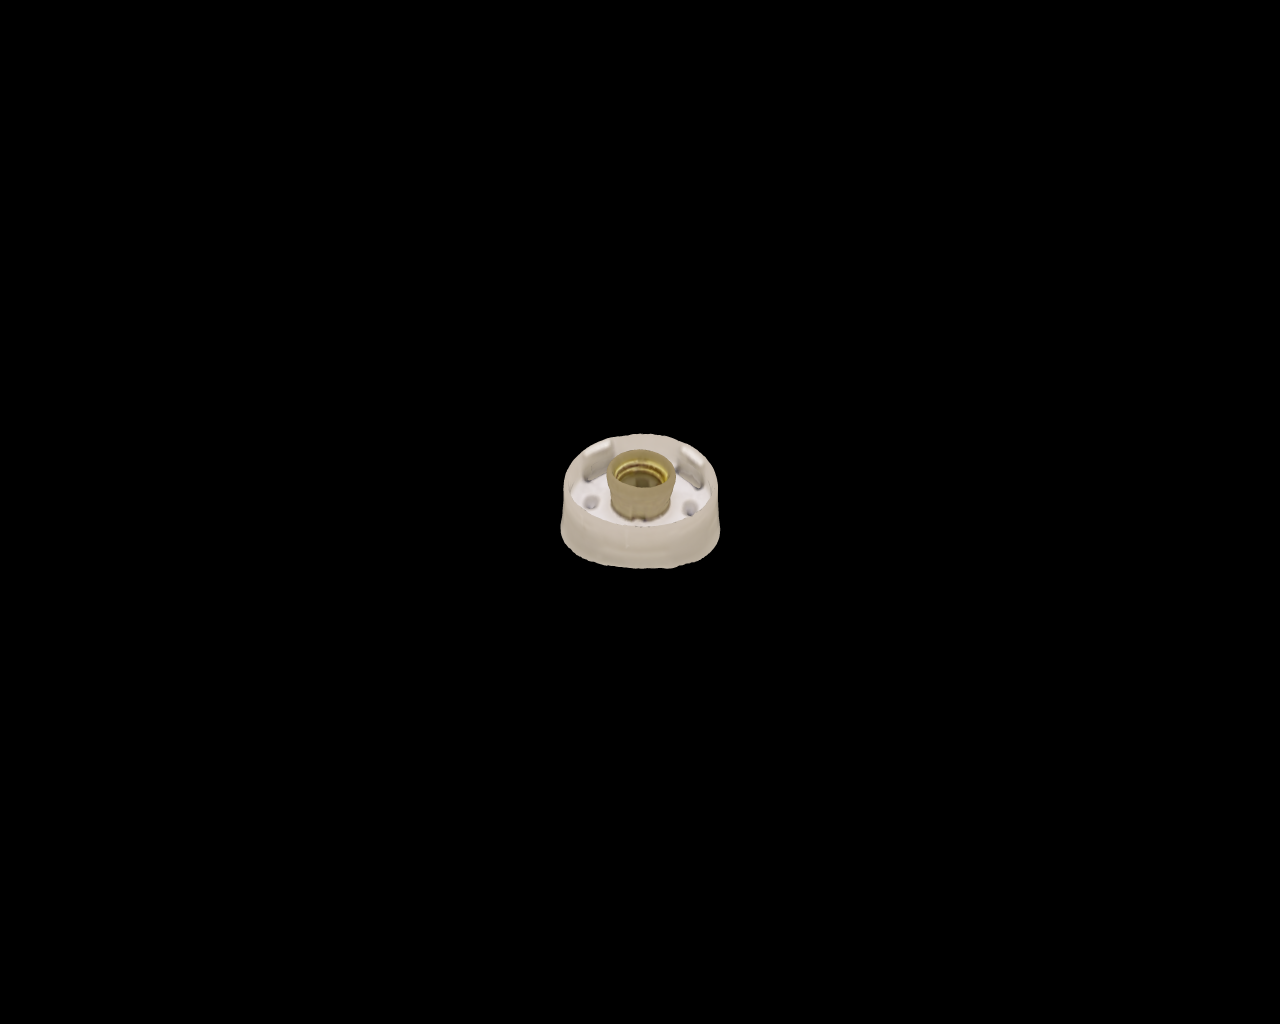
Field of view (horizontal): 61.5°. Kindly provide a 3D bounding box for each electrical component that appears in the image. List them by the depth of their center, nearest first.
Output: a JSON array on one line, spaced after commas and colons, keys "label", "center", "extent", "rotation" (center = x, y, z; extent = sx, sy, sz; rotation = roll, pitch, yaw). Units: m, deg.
[{"label": "electrical component", "center": [0.001, -0.003, 0.650], "extent": [0.099, 0.064, 0.099], "rotation": [0, 41, 0]}]
